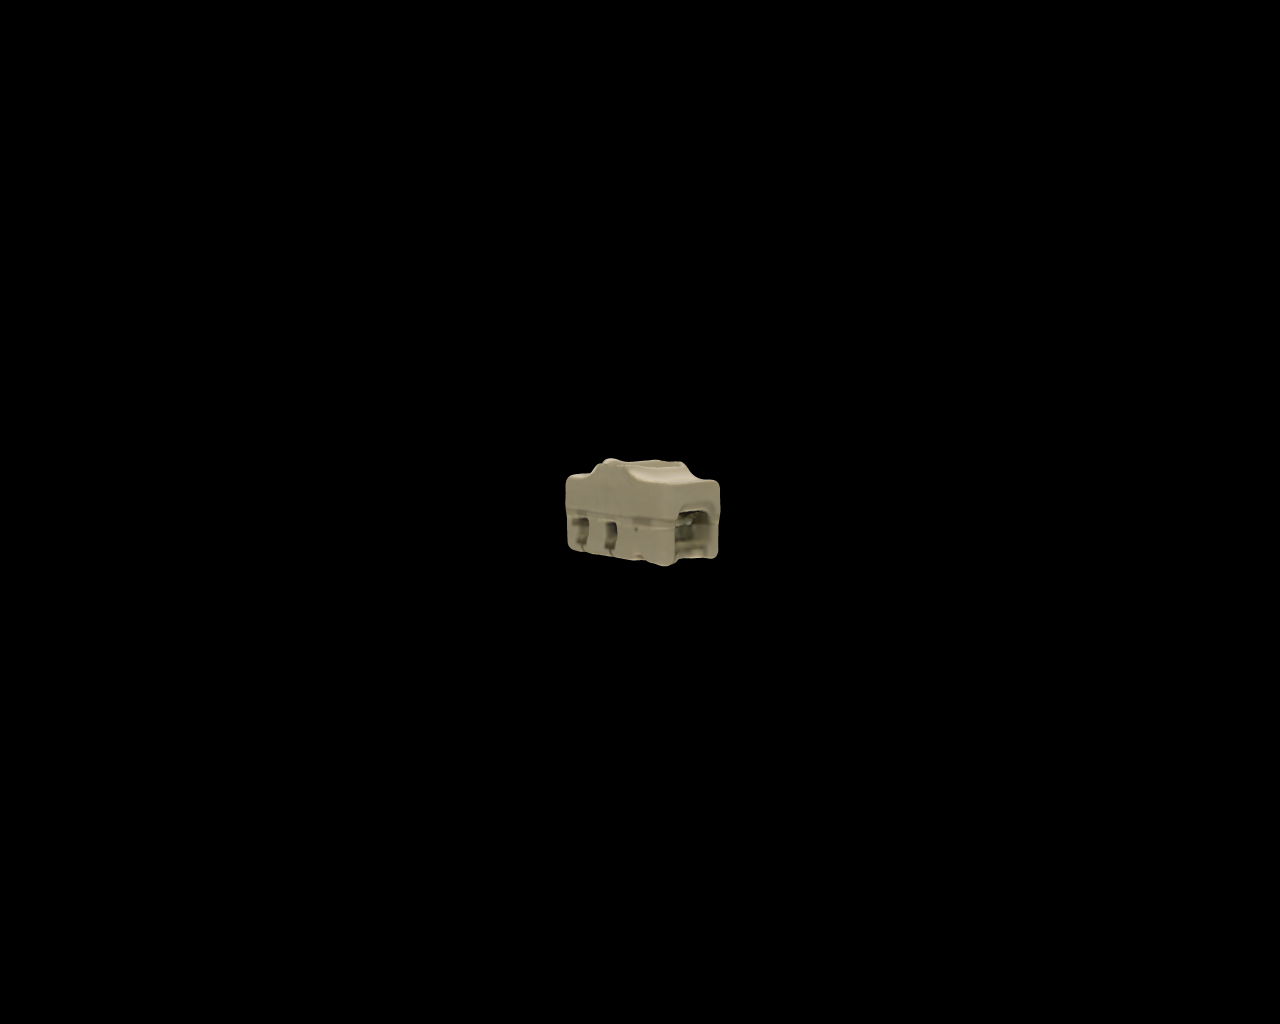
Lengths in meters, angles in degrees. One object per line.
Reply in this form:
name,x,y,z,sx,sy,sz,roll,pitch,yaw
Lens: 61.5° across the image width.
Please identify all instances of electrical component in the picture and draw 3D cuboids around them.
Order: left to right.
electrical component,0.001,-0.003,0.650,0.050,0.055,0.089,-6,9,-43
